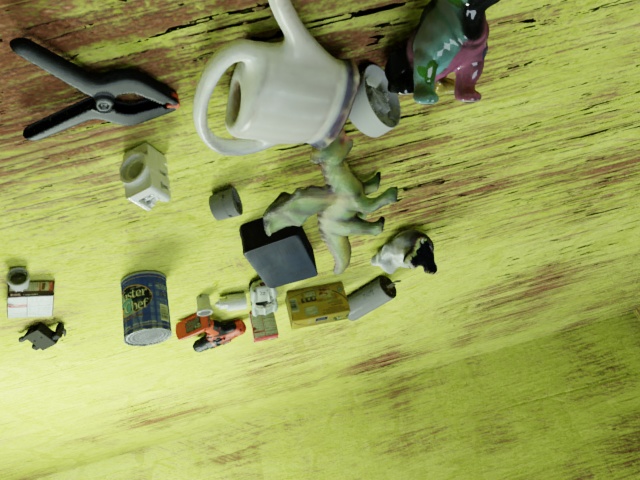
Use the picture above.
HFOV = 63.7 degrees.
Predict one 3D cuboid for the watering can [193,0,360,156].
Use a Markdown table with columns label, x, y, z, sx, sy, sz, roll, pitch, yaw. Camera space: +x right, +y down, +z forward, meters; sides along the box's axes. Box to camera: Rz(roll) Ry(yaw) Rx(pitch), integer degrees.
| label | x | y | z | sx | sy | sz | roll | pitch | yaw |
| --- | --- | --- | --- | --- | --- | --- | --- | --- | --- |
| watering can | -0.043 | -0.226 | 0.697 | 0.224 | 0.106 | 0.340 | 0 | 148 | -30 |

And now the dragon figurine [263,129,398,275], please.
| label | x | y | z | sx | sy | sz | roll | pitch | yaw |
| --- | --- | --- | --- | --- | --- | --- | --- | --- | --- |
| dragon figurine | 0.003 | -0.051 | 1.015 | 0.243 | 0.125 | 0.401 | 2 | 135 | -22 |

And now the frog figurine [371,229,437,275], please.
| label | x | y | z | sx | sy | sz | roll | pitch | yaw |
| --- | --- | --- | --- | --- | --- | --- | --- | --- | --- |
| frog figurine | 0.211 | 0.030 | 1.334 | 0.138 | 0.122 | 0.159 | -5 | -173 | -36 |
